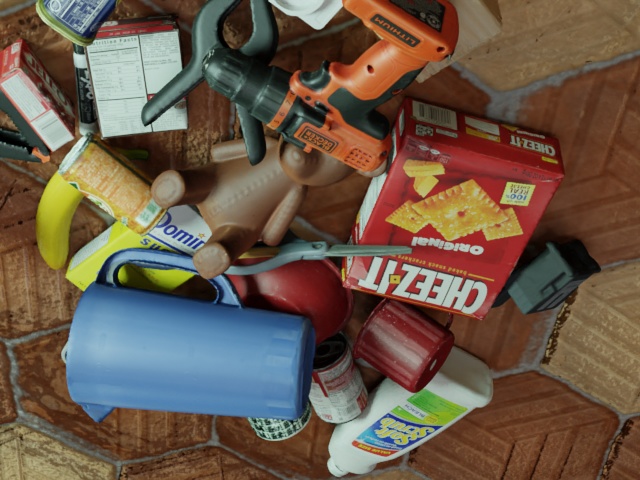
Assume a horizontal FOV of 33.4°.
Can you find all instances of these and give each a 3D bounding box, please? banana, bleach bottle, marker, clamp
[{"bbox_3d":[-0.259,-0.039,1.126,0.069,0.037,0.198,32,125,-20],"label":"banana"},{"bbox_3d":[0.096,0.223,1.311,0.102,0.068,0.251,28,129,-17],"label":"bleach bottle"},{"bbox_3d":[-0.228,-0.156,1.037,0.020,0.020,0.121,4,130,0],"label":"marker"},{"bbox_3d":[-0.077,-0.154,0.970,0.120,0.039,0.171,27,105,-6],"label":"clamp"},{"bbox_3d":[-0.347,-0.148,1.039,0.209,0.036,0.165,29,125,-22],"label":"clamp"}]

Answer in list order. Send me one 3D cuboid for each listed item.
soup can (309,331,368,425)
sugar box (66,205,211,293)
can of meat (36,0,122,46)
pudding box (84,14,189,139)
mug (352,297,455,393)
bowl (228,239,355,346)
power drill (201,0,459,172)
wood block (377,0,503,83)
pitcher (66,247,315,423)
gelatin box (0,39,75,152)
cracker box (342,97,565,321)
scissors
[{"bbox_3d":[0.013,0.161,1.258,0.068,0.068,0.102,-11,129,13],"label":"soup can"},{"bbox_3d":[-0.182,0.013,1.159,0.176,0.048,0.093,-33,121,28],"label":"sugar box"},{"bbox_3d":[-0.191,-0.230,0.919,0.057,0.102,0.084,34,122,-22],"label":"can of meat"},{"bbox_3d":[-0.173,-0.155,1.013,0.090,0.039,0.113,-6,127,-6],"label":"pudding box"},{"bbox_3d":[0.102,0.107,1.183,0.081,0.117,0.093,34,159,20],"label":"mug"},{"bbox_3d":[-0.046,0.072,1.172,0.162,0.055,0.162,11,134,12],"label":"bowl"},{"bbox_3d":[0.012,-0.150,0.892,0.184,0.057,0.188,25,141,-17],"label":"power drill"},{"bbox_3d":[0.057,-0.246,0.895,0.090,0.090,0.206,-30,122,26],"label":"wood block"},{"bbox_3d":[-0.130,0.109,1.110,0.243,0.145,0.149,6,137,7],"label":"pitcher"},{"bbox_3d":[-0.268,-0.139,1.016,0.030,0.073,0.089,-30,123,6],"label":"gelatin box"},{"bbox_3d":[0.130,-0.025,1.090,0.164,0.072,0.214,14,130,-8],"label":"cracker box"},{"bbox_3d":[-0.007,0.001,1.095,0.202,0.096,0.016,-8,121,6],"label":"scissors"}]
